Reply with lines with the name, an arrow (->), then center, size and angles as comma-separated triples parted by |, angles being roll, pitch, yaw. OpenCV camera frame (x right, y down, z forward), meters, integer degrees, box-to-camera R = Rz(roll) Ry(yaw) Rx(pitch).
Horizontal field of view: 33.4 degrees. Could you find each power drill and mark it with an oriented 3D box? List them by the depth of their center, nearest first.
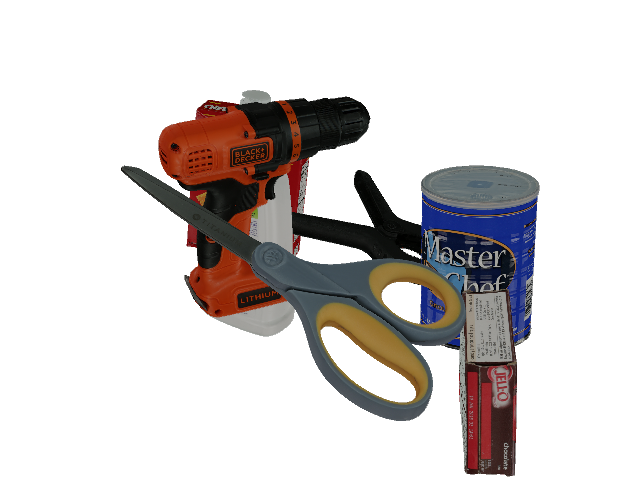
power drill -> -0.047, -0.032, 0.918 | 0.184, 0.188, 0.057 | -12, 36, -21

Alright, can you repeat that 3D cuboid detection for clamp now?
clamp -> 0.069, -0.002, 1.250 | 0.210, 0.036, 0.164 | 38, 43, 26

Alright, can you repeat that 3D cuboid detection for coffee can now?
coffee can -> 0.141, 0.014, 0.956 | 0.103, 0.140, 0.103 | -1, 21, 0

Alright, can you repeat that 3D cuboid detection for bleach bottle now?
bleach bottle -> -0.069, -0.030, 1.111 | 0.103, 0.251, 0.068 | 18, 28, 23

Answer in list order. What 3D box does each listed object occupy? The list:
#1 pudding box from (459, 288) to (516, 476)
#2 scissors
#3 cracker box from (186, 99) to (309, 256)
pudding box -> 0.119, 0.098, 0.756 | 0.039, 0.090, 0.113 | 0, 24, 5
scissors -> -0.006, 0.007, 0.556 | 0.096, 0.202, 0.016 | -32, -23, -29
cracker box -> -0.105, -0.085, 1.567 | 0.164, 0.214, 0.072 | 9, 21, 7
